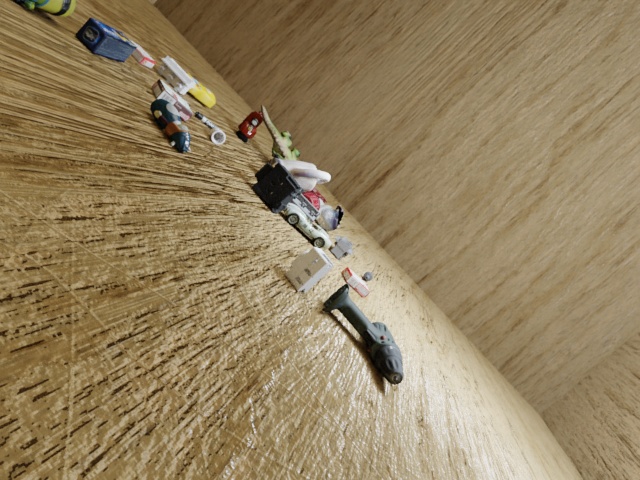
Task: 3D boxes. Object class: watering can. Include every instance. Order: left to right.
[{"bbox_3d":[-0.093,-0.228,1.859,0.224,0.104,0.347,6,0,-17],"label":"watering can"}]

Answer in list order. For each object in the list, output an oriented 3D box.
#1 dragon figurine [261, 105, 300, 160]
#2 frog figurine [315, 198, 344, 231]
[{"bbox_3d":[-0.165,-0.377,2.213,0.405,0.122,0.247,59,8,-20],"label":"dragon figurine"},{"bbox_3d":[0.006,-0.104,2.061,0.160,0.122,0.138,11,8,17],"label":"frog figurine"}]
